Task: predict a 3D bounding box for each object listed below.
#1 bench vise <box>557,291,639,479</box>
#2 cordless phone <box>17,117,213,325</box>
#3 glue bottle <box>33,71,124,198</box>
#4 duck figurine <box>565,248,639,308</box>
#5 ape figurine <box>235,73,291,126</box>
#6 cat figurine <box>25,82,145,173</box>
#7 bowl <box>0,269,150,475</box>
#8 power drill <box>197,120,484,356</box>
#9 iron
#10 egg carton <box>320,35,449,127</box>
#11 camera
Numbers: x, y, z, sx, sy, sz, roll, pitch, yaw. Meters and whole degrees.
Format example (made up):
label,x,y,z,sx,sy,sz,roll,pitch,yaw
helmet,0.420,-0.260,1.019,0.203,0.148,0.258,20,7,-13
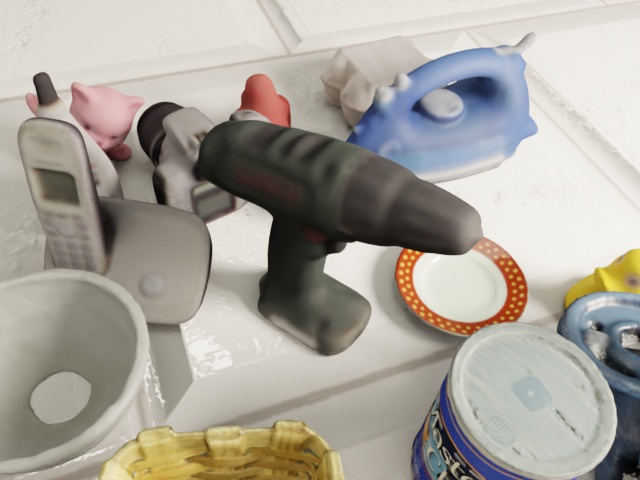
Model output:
label,x,y,z,sx,sy,sz,roll,pitch,yaw
bench vise,0.261,0.094,0.399,0.122,0.220,0.207,-15,53,-16
cordless phone,-0.169,-0.014,0.480,0.147,0.185,0.094,6,50,1
glue bottle,-0.238,-0.081,0.539,0.078,0.173,0.037,-31,58,-26
duck figurine,0.292,0.043,0.533,0.104,0.086,0.077,-3,50,-6
ape figurine,-0.067,-0.152,0.664,0.078,0.092,0.076,-15,53,-16
cat figurine,-0.251,-0.127,0.612,0.127,0.118,0.067,12,50,6
bowl,-0.212,0.108,0.446,0.167,0.075,0.167,2,50,-2
power drill,0.004,0.002,0.465,0.229,0.208,0.076,29,54,19
iron,0.130,-0.149,0.645,0.259,0.141,0.118,-18,54,-19
egg carton,0.082,-0.204,0.734,0.150,0.069,0.107,-20,54,-20
camera,-0.126,-0.102,0.612,0.143,0.101,0.136,-28,57,-25
